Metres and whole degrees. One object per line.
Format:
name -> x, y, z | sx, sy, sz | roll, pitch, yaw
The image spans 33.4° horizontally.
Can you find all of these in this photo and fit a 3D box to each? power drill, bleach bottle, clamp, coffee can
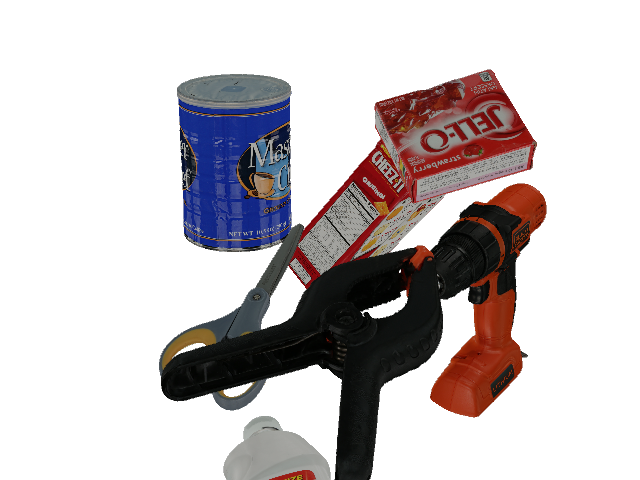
power drill -> 0.138, 0.059, 0.939 | 0.057, 0.188, 0.184 | 21, 35, 31
bleach bottle -> -0.029, 0.211, 0.720 | 0.102, 0.068, 0.251 | -9, 32, -8
clamp -> 0.017, 0.061, 0.553 | 0.171, 0.039, 0.120 | -33, 56, -33
coffee can -> -0.078, -0.073, 0.982 | 0.103, 0.140, 0.103 | 0, 22, 0

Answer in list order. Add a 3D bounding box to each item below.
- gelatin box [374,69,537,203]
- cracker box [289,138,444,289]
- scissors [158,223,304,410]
gelatin box -> 0.090, -0.071, 0.718 | 0.089, 0.073, 0.030 | -17, -35, -7
cracker box -> 0.072, -0.044, 1.247 | 0.163, 0.072, 0.214 | -25, -19, -51
scissors -> -0.071, 0.055, 0.867 | 0.096, 0.016, 0.201 | 0, 43, 8
